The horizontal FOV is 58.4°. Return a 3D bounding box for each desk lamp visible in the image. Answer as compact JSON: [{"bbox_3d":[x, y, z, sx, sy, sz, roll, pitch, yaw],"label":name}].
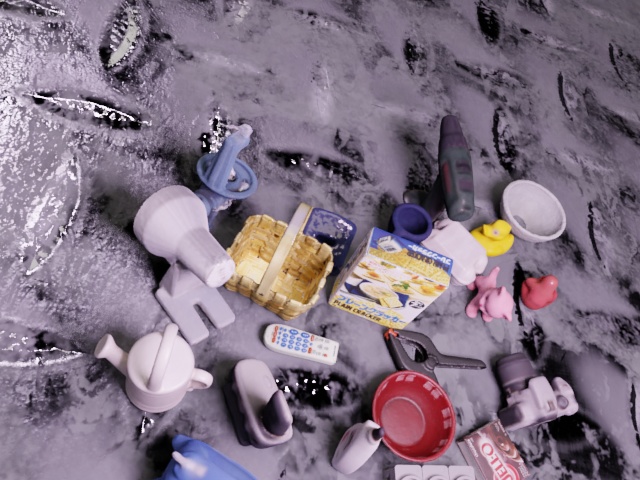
[{"bbox_3d":[-0.217,0.040,0.968,0.118,0.213,0.203,-31,74,-32],"label":"desk lamp"}]

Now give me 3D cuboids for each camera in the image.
[{"bbox_3d":[0.415,0.287,1.119,0.143,0.100,0.136,-6,63,-23],"label":"camera"}]

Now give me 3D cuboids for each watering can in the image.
[{"bbox_3d":[-0.252,0.192,0.876,0.173,0.194,0.101,-1,61,-20],"label":"watering can"}]

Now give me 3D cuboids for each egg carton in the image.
[{"bbox_3d":[0.291,0.025,1.249,0.107,0.069,0.150,-36,77,-33],"label":"egg carton"}]

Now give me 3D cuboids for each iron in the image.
[{"bbox_3d":[-0.123,0.383,0.842,0.258,0.141,0.119,30,55,-1],"label":"iron"}]

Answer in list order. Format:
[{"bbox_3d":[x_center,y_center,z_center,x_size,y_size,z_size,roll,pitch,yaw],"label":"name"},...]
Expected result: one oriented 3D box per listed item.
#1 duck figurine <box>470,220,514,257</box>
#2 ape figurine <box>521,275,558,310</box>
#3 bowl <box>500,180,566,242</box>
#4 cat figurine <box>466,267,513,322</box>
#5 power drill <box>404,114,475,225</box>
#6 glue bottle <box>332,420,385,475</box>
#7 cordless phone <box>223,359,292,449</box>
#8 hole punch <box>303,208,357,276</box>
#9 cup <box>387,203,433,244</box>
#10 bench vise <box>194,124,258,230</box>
[{"bbox_3d":[0.400,-0.012,1.300,0.105,0.086,0.077,6,59,-16],"label":"duck figurine"},{"bbox_3d":[0.489,0.108,1.257,0.077,0.092,0.076,43,56,8],"label":"ape figurine"},{"bbox_3d":[0.493,-0.057,1.367,0.168,0.074,0.167,9,58,-15],"label":"bowl"},{"bbox_3d":[0.360,0.116,1.190,0.067,0.117,0.128,16,57,-10],"label":"cat figurine"},{"bbox_3d":[0.260,-0.124,1.241,0.076,0.208,0.229,1,60,-19],"label":"power drill"},{"bbox_3d":[0.070,0.327,0.926,0.037,0.173,0.078,29,55,-1],"label":"glue bottle"},{"bbox_3d":[-0.085,0.247,0.910,0.094,0.185,0.147,-17,67,-27],"label":"cordless phone"},{"bbox_3d":[0.011,0.004,1.146,0.109,0.091,0.101,22,56,-6],"label":"hole punch"},{"bbox_3d":[0.171,-0.012,1.211,0.091,0.095,0.118,45,56,10],"label":"cup"},{"bbox_3d":[-0.182,-0.104,1.062,0.121,0.219,0.207,23,56,-5],"label":"bench vise"}]
